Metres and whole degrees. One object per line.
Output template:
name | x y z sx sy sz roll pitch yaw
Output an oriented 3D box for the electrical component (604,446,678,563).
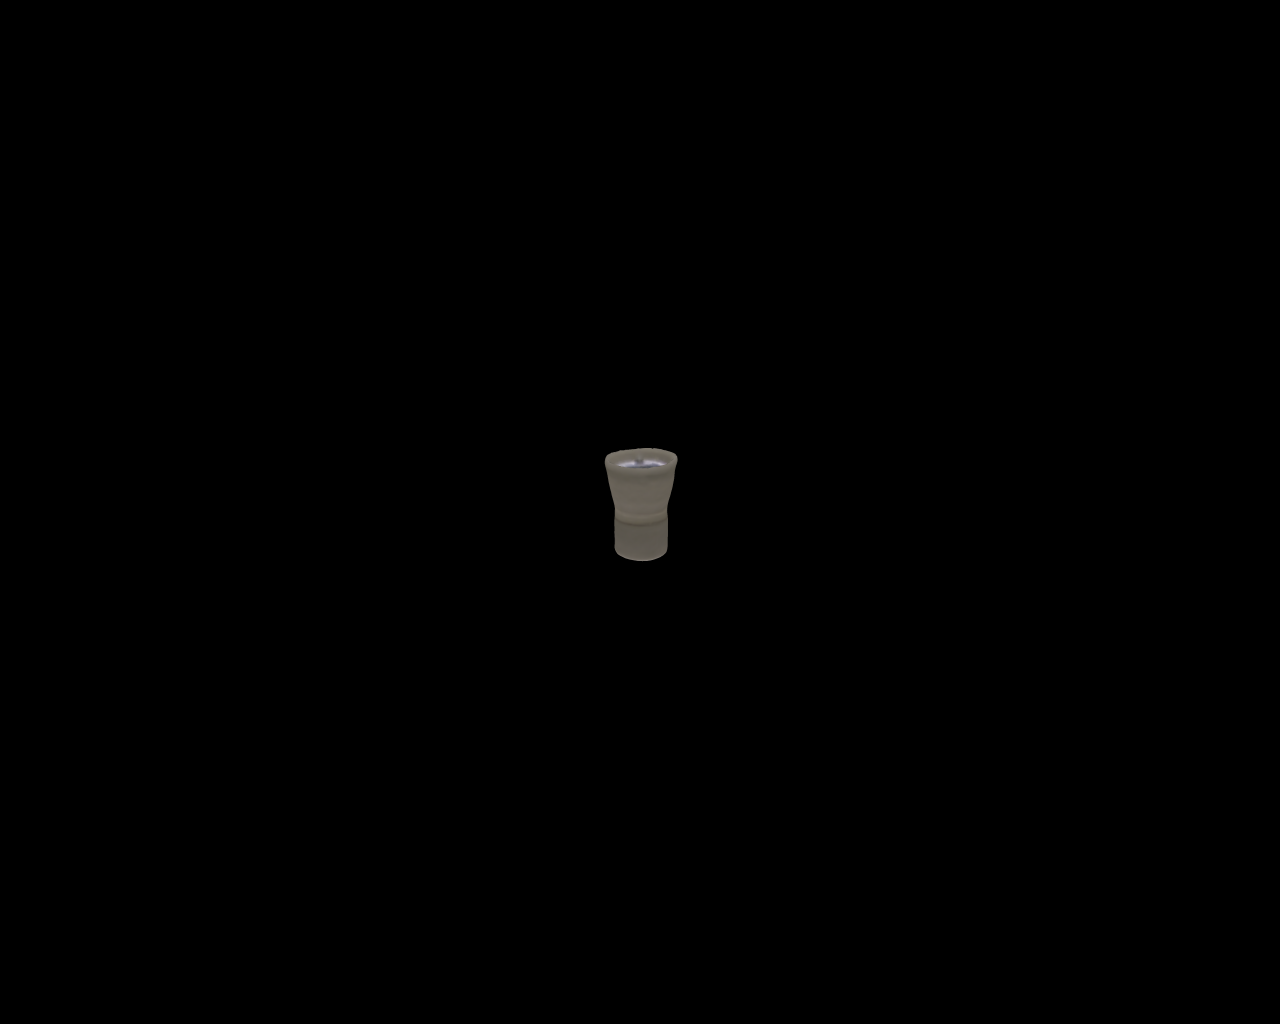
electrical component | 0.001 -0.003 0.650 0.044 0.065 0.044 0 20 0
